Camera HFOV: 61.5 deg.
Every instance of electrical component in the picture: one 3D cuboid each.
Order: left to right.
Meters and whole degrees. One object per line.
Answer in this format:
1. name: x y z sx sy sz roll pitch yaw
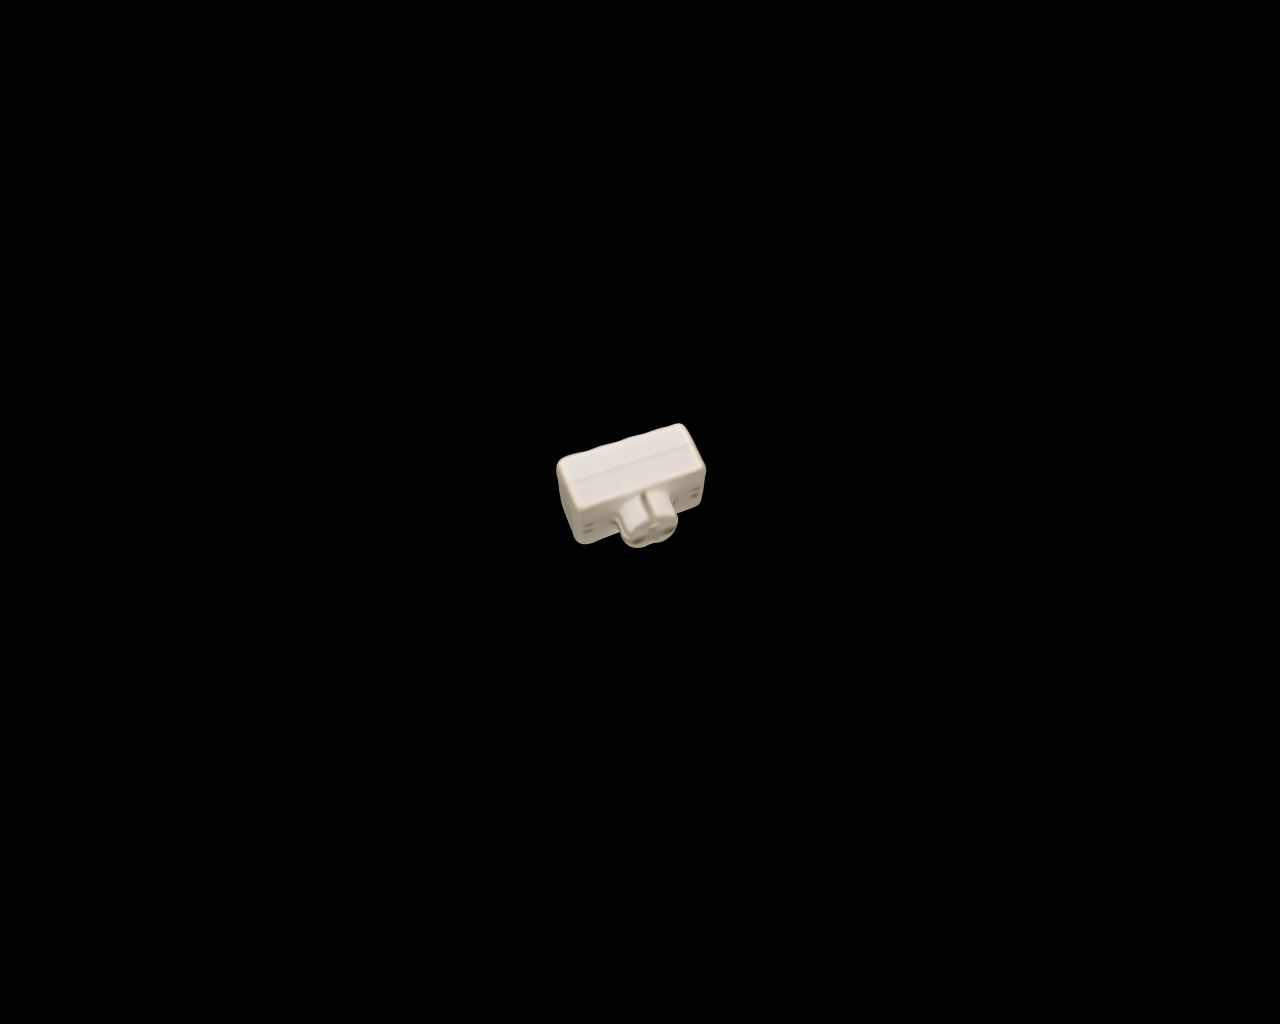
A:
1. electrical component: 0.001 -0.003 0.650 0.083 0.076 0.047 -18 -28 -10
